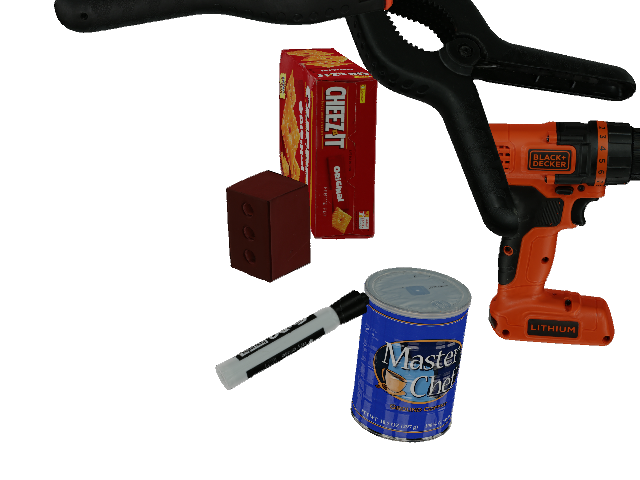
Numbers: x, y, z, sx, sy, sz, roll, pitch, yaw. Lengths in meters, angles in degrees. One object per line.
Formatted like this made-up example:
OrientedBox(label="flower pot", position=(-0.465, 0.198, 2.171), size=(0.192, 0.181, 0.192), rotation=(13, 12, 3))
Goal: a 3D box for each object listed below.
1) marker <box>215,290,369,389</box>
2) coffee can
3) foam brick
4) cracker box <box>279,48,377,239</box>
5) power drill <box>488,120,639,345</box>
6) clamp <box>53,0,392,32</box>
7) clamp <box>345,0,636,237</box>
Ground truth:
OrientedBox(label="marker", position=(-0.017, 0.068, 0.750), size=(0.121, 0.020, 0.020), rotation=(-28, 9, -18))
OrientedBox(label="coffee can", position=(0.087, 0.110, 1.046), size=(0.103, 0.140, 0.103), rotation=(5, 22, -2))
OrientedBox(label="foam brick", position=(-0.045, -0.013, 0.927), size=(0.053, 0.078, 0.051), rotation=(20, 31, 40))
OrientedBox(label="cracker box", position=(0.004, -0.110, 1.138), size=(0.072, 0.164, 0.214), rotation=(-3, 18, -9))
OrientedBox(label="power drill", position=(0.213, -0.008, 0.888), size=(0.184, 0.188, 0.057), rotation=(3, 19, 11))
OrientedBox(label="clamp", position=(-0.050, -0.134, 0.553), size=(0.171, 0.039, 0.120), rotation=(6, 42, 12))
OrientedBox(label="clamp", position=(0.090, -0.107, 0.706), size=(0.210, 0.164, 0.036), rotation=(34, -29, 5))
